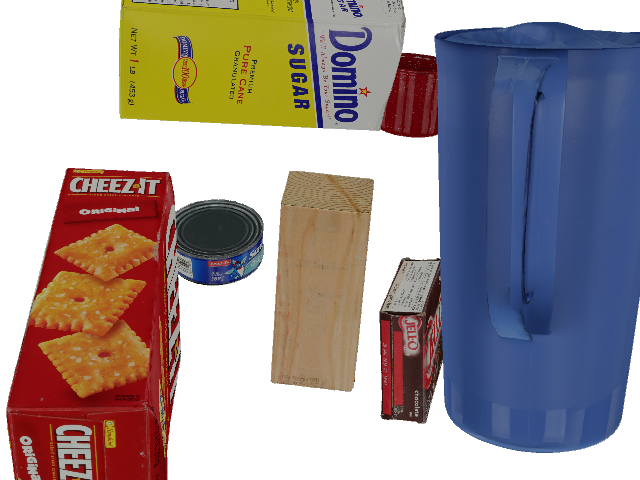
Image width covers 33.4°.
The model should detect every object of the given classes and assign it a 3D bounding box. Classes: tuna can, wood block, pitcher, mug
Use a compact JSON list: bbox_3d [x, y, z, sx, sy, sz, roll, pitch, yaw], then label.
[{"bbox_3d":[-0.093,0.001,0.941,0.086,0.034,0.086,0,37,0],"label":"tuna can"},{"bbox_3d":[0.001,0.043,1.109,0.090,0.206,0.090,6,26,3],"label":"wood block"},{"bbox_3d":[0.126,-0.002,0.619,0.149,0.243,0.145,-7,17,-23],"label":"pitcher"},{"bbox_3d":[0.116,-0.174,1.268,0.093,0.081,0.117,21,28,35],"label":"mug"}]

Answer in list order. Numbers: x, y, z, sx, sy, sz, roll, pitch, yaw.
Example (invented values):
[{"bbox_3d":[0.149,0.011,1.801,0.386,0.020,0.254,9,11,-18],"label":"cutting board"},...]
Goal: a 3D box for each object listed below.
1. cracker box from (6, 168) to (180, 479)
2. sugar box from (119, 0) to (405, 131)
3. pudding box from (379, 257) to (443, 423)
[{"bbox_3d":[-0.116,0.082,0.593,0.072,0.164,0.213,1,33,-5],"label":"cracker box"},{"bbox_3d":[-0.040,-0.119,0.687,0.176,0.048,0.093,3,-41,-8],"label":"sugar box"},{"bbox_3d":[0.071,0.073,0.819,0.039,0.090,0.113,3,21,11],"label":"pudding box"}]
